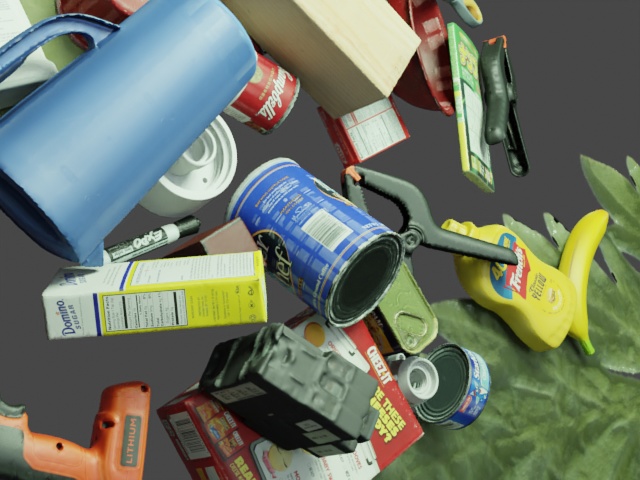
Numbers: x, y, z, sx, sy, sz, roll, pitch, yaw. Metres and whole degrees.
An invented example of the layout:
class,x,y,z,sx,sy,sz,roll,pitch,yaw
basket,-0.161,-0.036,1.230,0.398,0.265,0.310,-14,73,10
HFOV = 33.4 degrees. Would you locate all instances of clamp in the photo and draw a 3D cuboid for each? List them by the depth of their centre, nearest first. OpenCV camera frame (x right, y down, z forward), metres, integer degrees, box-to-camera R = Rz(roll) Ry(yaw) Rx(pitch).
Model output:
class,x,y,z,sx,sy,sz,roll,pitch,yaw
clamp,0.089,0.012,1.129,0.210,0.036,0.164,43,78,-6
clamp,0.213,-0.167,1.266,0.120,0.039,0.171,27,52,-68

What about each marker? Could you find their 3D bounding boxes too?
class,x,y,z,sx,sy,sz,roll,pitch,yaw
marker,-0.159,0.002,0.976,0.120,0.020,0.020,-25,92,-38

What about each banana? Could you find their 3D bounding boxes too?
class,x,y,z,sx,sy,sz,roll,pitch,yaw
banana,0.319,0.039,1.309,0.069,0.037,0.197,38,57,-43

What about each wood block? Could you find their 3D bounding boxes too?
class,x,y,z,sx,sy,sz,roll,pitch,yaw
wood block,-0.010,-0.229,1.059,0.206,0.091,0.090,43,59,-22

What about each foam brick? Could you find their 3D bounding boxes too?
class,x,y,z,sx,sy,sz,roll,pitch,yaw
foam brick,-0.098,0.020,0.979,0.052,0.078,0.051,-34,98,-35

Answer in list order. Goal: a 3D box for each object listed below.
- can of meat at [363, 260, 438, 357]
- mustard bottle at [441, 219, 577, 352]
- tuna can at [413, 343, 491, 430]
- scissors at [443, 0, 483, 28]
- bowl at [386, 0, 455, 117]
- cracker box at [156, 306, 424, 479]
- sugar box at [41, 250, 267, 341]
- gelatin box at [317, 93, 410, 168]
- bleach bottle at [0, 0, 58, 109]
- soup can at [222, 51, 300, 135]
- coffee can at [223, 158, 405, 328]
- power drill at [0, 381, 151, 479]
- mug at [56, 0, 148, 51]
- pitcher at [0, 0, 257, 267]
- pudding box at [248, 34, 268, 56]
class,x,y,z,sx,sy,sz,roll,pitch,yaw
can of meat,0.057,0.070,1.073,0.057,0.084,0.102,-36,99,-37
mustard bottle,0.208,0.039,1.210,0.191,0.058,0.096,38,58,-21
tuna can,0.137,0.153,1.107,0.033,0.086,0.086,25,64,-30
scissors,0.141,-0.301,1.236,0.201,0.016,0.096,14,52,-61
bowl,0.102,-0.210,1.181,0.162,0.055,0.162,-12,90,-69
cracker box,-0.025,0.171,0.993,0.213,0.072,0.164,-32,96,-38
sugar box,-0.133,0.045,0.886,0.176,0.093,0.048,-7,103,-2
gelatin box,0.047,-0.127,1.158,0.089,0.030,0.073,-30,97,-38
bleach bottle,-0.316,-0.234,0.904,0.102,0.068,0.251,-21,87,-38
soup can,-0.080,-0.157,1.049,0.102,0.069,0.068,30,61,-25
coffee can,-0.007,0.001,0.994,0.140,0.103,0.102,36,45,29
power drill,-0.233,0.140,0.860,0.187,0.057,0.184,12,73,-30
mug,-0.177,-0.215,0.986,0.117,0.082,0.093,53,53,-12
pitcher,-0.173,-0.111,0.887,0.145,0.149,0.242,37,69,15
pudding box,-0.058,-0.248,1.111,0.113,0.039,0.090,-42,105,-34
